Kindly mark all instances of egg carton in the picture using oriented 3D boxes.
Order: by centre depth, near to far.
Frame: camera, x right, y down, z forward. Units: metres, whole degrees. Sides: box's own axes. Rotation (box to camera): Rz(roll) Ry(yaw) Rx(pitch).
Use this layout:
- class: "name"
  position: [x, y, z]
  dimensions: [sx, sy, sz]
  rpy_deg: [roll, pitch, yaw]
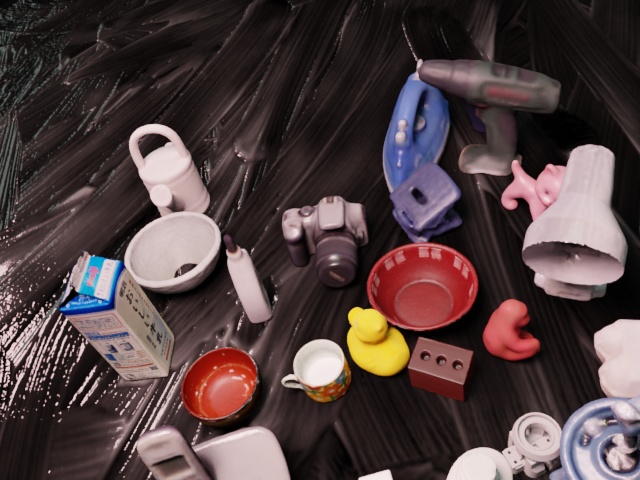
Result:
- class: "egg carton"
  position: [0.424, 0.155, 0.712]
  dimensions: [0.150, 0.069, 0.107]
  rpy_deg: [0, 49, 14]

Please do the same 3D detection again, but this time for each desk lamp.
- class: "desk lamp"
  position: [0.348, -0.008, 0.779]
  dimensions: [0.117, 0.214, 0.203]
  rpy_deg: [11, 52, 23]

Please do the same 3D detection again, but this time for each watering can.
- class: "watering can"
  position: [-0.278, -0.125, 1.053]
  dimensions: [0.101, 0.194, 0.172]
  rpy_deg: [-29, 48, -12]

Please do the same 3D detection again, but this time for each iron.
- class: "iron"
  position: [0.168, -0.207, 1.052]
  dimensions: [0.118, 0.142, 0.258]
  rpy_deg: [6, 50, 19]

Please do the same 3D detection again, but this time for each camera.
- class: "camera"
  position: [0.009, 0.003, 0.930]
  dimensions: [0.143, 0.101, 0.136]
  rpy_deg: [-7, 47, 8]

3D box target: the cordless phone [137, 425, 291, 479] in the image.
- class: "cordless phone"
  position: [-0.121, 0.262, 0.672]
  dimensions: [0.147, 0.185, 0.094]
  rpy_deg: [-21, 47, -5]

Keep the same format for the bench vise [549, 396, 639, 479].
- class: "bench vise"
  position: [0.341, 0.194, 0.594]
  dimensions: [0.208, 0.220, 0.121]
  rpy_deg: [-32, 49, -15]

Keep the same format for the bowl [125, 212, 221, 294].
- class: "bowl"
  position: [-0.242, 0.034, 0.983]
  dimensions: [0.167, 0.075, 0.167]
  rpy_deg: [-7, 48, 8]

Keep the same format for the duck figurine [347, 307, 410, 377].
- class: "duck figurine"
  position: [0.078, 0.136, 0.804]
  dimensions: [0.078, 0.086, 0.104]
  rpy_deg: [-37, 51, -19]

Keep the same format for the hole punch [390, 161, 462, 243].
- class: "hole punch"
  position: [0.175, -0.062, 0.954]
  dimensions: [0.101, 0.091, 0.108]
  rpy_deg: [-25, 48, -8]

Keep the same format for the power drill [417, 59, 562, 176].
- class: "power drill"
  position: [0.285, -0.212, 0.982]
  dimensions: [0.229, 0.209, 0.075]
  rpy_deg: [5, 50, 18]

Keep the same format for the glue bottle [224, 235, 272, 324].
- class: "glue bottle"
  position: [-0.115, 0.051, 0.868]
  dimensions: [0.037, 0.173, 0.078]
  rpy_deg: [-18, 47, -2]

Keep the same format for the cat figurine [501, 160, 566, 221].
- class: "cat figurine"
  position: [0.357, -0.087, 0.913]
  dimensions: [0.067, 0.118, 0.127]
  rpy_deg: [-38, 51, -20]

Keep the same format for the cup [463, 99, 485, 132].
- class: "cup"
  position: [0.317, -0.264, 1.098]
  dimensions: [0.091, 0.095, 0.117]
  rpy_deg: [-4, 48, 11]

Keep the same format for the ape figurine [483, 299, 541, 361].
- class: "ape figurine"
  position: [0.259, 0.116, 0.773]
  dimensions: [0.076, 0.092, 0.077]
  rpy_deg: [-8, 47, 7]
